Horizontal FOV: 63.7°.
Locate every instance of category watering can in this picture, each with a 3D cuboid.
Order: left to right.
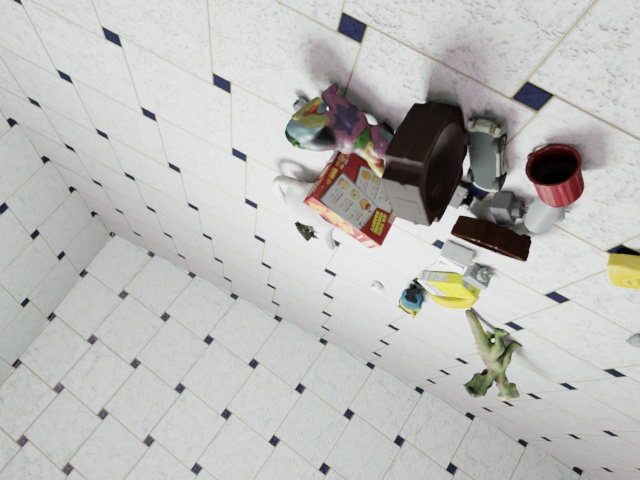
[{"bbox_3d":[0.005,-0.077,1.531,0.224,0.106,0.342,2,145,48],"label":"watering can"}]

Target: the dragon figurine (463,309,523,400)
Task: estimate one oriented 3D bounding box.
[{"bbox_3d":[0.579,0.433,1.795,0.406,0.246,0.122,37,161,-25],"label":"dragon figurine"}]
